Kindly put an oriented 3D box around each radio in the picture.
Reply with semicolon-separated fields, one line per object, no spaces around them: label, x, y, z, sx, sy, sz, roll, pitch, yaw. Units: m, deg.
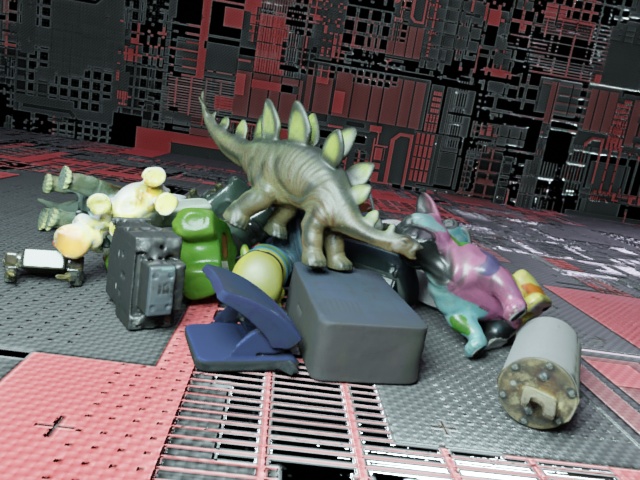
radio;0.037;0.095;0.674;0.131;0.073;0.230;7;13;-12

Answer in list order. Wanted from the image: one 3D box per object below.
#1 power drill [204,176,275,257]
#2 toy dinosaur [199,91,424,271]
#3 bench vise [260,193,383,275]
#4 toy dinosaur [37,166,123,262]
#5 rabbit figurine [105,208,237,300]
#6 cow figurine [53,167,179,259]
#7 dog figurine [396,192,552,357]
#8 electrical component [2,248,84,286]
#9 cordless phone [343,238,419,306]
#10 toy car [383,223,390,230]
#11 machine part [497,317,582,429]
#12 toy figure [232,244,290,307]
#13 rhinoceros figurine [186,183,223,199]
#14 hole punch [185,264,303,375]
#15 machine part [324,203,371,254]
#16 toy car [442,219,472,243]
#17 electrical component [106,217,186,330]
power drill;-0.124;-0.052;0.947;0.085;0.232;0.207;54;-9;-33
toy dinosaur;-0.048;-0.095;0.779;0.472;0.198;0.105;28;8;31
bench vise;-0.005;-0.013;0.959;0.241;0.128;0.224;-12;15;15
toy dinosaur;-0.393;-0.055;0.972;0.192;0.131;0.405;16;2;-33
rabbit figurine;-0.214;0.015;0.772;0.170;0.121;0.159;-5;7;5
cow figurine;-0.279;-0.033;0.736;0.167;0.068;0.098;-31;8;-17
dog figurine;0.194;0.038;0.742;0.191;0.108;0.219;-1;48;-49
electrical component;-0.368;0.038;0.714;0.102;0.045;0.078;7;-16;-25
cordless phone;0.109;0.065;0.879;0.147;0.088;0.184;17;-2;34
toy car;0.107;0.019;1.041;0.053;0.089;0.202;16;15;22
machine part;0.250;0.141;0.604;0.079;0.079;0.243;14;14;24
toy figure;-0.085;0.046;0.766;0.082;0.089;0.180;3;14;5
rhinoceros figurine;-0.230;-0.060;1.133;0.073;0.112;0.190;-14;7;-20
hole punch;-0.083;0.085;0.599;0.116;0.092;0.142;8;8;-24
machine part;0.032;-0.031;1.142;0.179;0.056;0.179;-13;23;6
toy car;0.225;0.020;1.108;0.162;0.109;0.103;7;34;29
electrical component;-0.209;0.040;0.642;0.058;0.114;0.134;-2;14;-36
